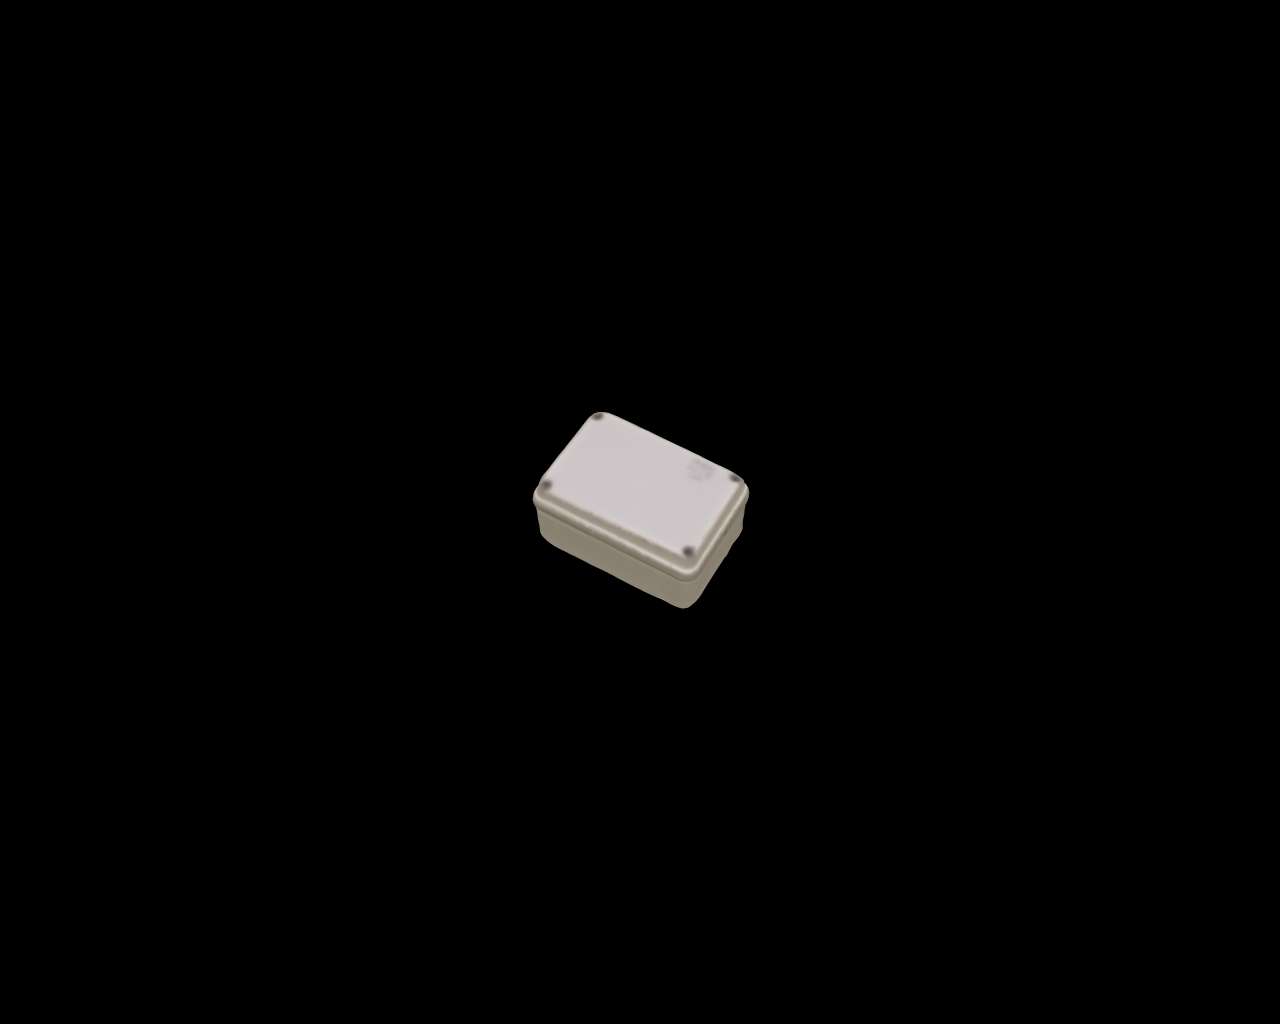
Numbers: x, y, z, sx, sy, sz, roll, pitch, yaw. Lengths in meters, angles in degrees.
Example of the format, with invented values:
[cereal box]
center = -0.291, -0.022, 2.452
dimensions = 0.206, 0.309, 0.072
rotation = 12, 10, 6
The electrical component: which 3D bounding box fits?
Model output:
[electrical component]
center = 0.001, -0.003, 0.650
dimensions = 0.113, 0.078, 0.057
rotation = 26, -30, 17
